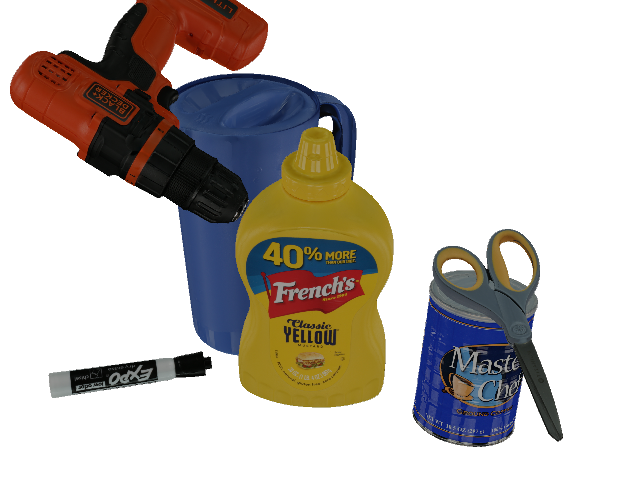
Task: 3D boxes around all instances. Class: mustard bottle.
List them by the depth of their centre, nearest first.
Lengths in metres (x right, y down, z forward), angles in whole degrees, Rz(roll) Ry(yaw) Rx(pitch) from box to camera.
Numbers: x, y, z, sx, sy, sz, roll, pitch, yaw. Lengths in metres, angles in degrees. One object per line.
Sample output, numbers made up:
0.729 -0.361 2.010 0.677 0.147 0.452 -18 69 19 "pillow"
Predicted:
-0.004 0.017 0.659 0.096 0.192 0.058 4 36 4 "mustard bottle"

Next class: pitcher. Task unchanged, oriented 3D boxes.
-0.057 -0.022 0.971 0.149 0.243 0.144 11 33 16 "pitcher"

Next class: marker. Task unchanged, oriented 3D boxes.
-0.142 0.101 0.804 0.121 0.020 0.020 -7 1 -11 "marker"

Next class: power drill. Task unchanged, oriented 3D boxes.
-0.108 -0.114 0.792 0.184 0.187 0.057 33 -43 -6 "power drill"

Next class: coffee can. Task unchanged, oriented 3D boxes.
0.148 0.113 1.037 0.103 0.140 0.103 5 23 -2 "coffee can"

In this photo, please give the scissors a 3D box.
0.134 0.066 0.828 0.096 0.201 0.016 2 -43 6 "scissors"
